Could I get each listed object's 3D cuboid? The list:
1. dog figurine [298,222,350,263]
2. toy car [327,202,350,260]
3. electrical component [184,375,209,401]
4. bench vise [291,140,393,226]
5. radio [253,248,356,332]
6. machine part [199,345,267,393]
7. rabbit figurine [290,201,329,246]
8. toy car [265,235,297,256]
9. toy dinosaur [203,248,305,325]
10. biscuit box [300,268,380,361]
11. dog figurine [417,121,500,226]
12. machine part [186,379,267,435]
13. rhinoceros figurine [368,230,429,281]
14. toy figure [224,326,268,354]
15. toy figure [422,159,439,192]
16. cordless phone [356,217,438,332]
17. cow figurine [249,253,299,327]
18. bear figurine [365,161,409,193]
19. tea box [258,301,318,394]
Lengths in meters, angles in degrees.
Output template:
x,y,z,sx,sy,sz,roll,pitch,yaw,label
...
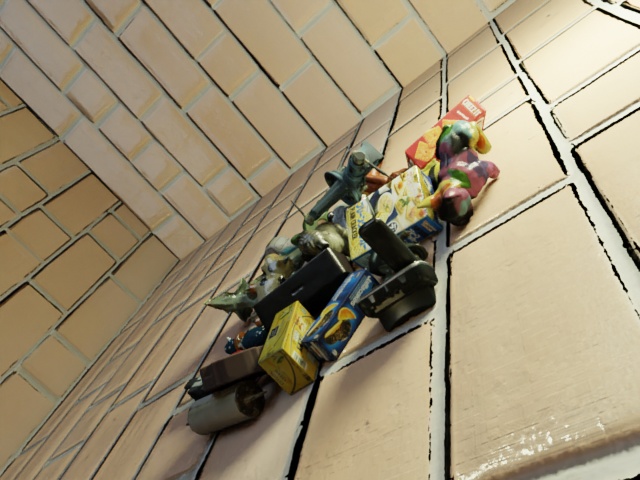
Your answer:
x,y,z,sx,sy,sz,roll,pitch,yaw,label
0.001,-0.005,1.300,0.121,0.190,0.172,-47,51,5,dog figurine
0.056,-0.014,1.441,0.074,0.056,0.202,-16,52,34,toy car
-0.291,0.366,1.341,0.119,0.047,0.075,-29,19,42,electrical component
0.054,-0.128,1.330,0.240,0.129,0.223,-44,3,-11,bench vise
-0.025,0.118,1.216,0.229,0.073,0.131,-38,-22,14,radio
-0.163,0.264,1.115,0.179,0.056,0.179,-20,-14,-5,machine part
-0.006,-0.023,1.676,0.159,0.121,0.170,-50,-2,-10,rabbit figurine
-0.126,0.038,1.761,0.162,0.103,0.109,-21,24,48,toy car
-0.132,0.114,1.552,0.405,0.131,0.192,-36,15,-3,toy dinosaur
0.047,0.148,1.081,0.059,0.062,0.203,-20,26,52,biscuit box
0.275,-0.135,1.112,0.108,0.191,0.219,-17,12,45,dog figurine
-0.194,0.344,1.103,0.243,0.079,0.079,-32,17,34,machine part
0.156,0.042,1.086,0.112,0.073,0.190,-44,15,-15,rhinoceros figurine
-0.180,0.258,1.345,0.154,0.057,0.064,-25,44,39,toy figure
0.251,-0.119,1.300,0.180,0.082,0.089,-29,31,24,toy figure
0.108,0.058,0.948,0.146,0.184,0.089,-36,20,21,cordless phone
-0.112,0.121,1.384,0.127,0.085,0.195,-23,58,18,cow figurine
0.198,-0.162,1.450,0.196,0.120,0.132,-15,42,62,bear figurine
-0.053,0.212,1.083,0.068,0.098,0.170,-35,14,21,tea box
